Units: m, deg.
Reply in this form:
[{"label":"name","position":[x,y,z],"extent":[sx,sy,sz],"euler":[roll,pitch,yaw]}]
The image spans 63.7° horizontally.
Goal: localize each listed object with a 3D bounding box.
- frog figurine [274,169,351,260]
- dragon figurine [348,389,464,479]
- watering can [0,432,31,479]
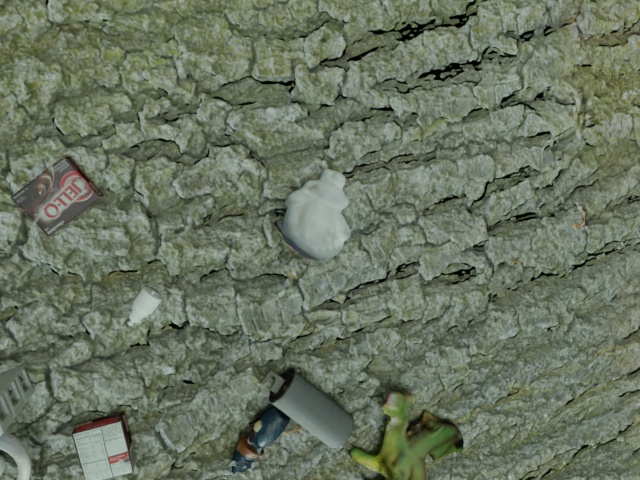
[{"label":"frog figurine","position":[0.003,-0.048,0.950],"extent":[0.138,0.123,0.158],"euler":[38,102,4]},{"label":"dragon figurine","position":[0.214,0.487,1.088],"extent":[0.244,0.122,0.406],"euler":[-33,105,-14]},{"label":"watering can","position":[-0.661,0.447,0.887],"extent":[0.222,0.105,0.346],"euler":[39,97,-17]}]
